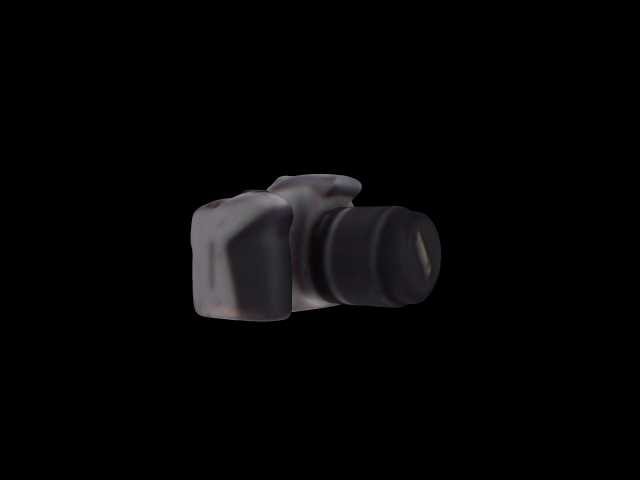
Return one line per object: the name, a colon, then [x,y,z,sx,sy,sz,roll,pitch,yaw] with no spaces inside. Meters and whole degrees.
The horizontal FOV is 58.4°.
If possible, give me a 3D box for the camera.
camera: [0.004,0.001,0.400,0.136,0.101,0.144,0,0,38]
